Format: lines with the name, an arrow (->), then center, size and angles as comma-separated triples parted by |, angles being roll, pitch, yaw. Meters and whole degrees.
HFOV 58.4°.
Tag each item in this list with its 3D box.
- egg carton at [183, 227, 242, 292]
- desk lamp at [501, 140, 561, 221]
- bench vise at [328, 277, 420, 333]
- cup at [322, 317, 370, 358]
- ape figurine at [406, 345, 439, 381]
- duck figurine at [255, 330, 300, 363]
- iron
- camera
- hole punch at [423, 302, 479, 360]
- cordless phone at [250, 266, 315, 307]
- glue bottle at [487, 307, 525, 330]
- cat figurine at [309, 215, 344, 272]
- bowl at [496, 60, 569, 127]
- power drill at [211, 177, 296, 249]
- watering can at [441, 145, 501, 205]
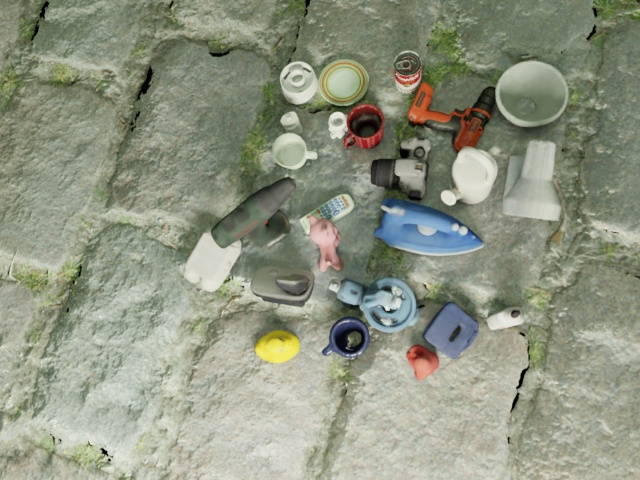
egg carton -> -0.264, 0.048, 1.415 | 0.107, 0.069, 0.150 | 26, 83, 13
desk lamp -> 0.465, -0.122, 1.265 | 0.117, 0.214, 0.203 | 8, 79, 11
bench vise -> 0.115, 0.139, 1.258 | 0.207, 0.220, 0.121 | 1, 78, 9
cup -> 0.061, 0.232, 1.311 | 0.118, 0.095, 0.091 | -33, 75, 1
ape figurine -> 0.228, 0.274, 1.277 | 0.076, 0.092, 0.078 | 7, 79, 11
duck figurine -> -0.105, 0.248, 1.337 | 0.104, 0.086, 0.077 | -8, 76, 7
iron -> 0.255, -0.033, 1.315 | 0.258, 0.141, 0.119 | 13, 80, 12
camera -> 0.193, -0.178, 1.378 | 0.136, 0.101, 0.143 | 5, 78, 10
hole punch -> 0.296, 0.203, 1.283 | 0.101, 0.091, 0.109 | 35, 85, 14
cordless phone -> -0.095, 0.096, 1.318 | 0.147, 0.185, 0.094 | 4, 78, 10
glue bottle -> 0.407, 0.165, 1.231 | 0.078, 0.173, 0.037 | -17, 75, 5
cat figurine -> 0.012, 0.005, 1.357 | 0.067, 0.118, 0.128 | -11, 76, 7
bowl -> 0.503, -0.340, 1.379 | 0.167, 0.075, 0.167 | -2, 77, 9
power drill -> -0.138, -0.052, 1.346 | 0.229, 0.208, 0.075 | -34, 74, 0
watering can -> 0.347, -0.148, 1.299 | 0.100, 0.194, 0.173 | 20, 81, 13
